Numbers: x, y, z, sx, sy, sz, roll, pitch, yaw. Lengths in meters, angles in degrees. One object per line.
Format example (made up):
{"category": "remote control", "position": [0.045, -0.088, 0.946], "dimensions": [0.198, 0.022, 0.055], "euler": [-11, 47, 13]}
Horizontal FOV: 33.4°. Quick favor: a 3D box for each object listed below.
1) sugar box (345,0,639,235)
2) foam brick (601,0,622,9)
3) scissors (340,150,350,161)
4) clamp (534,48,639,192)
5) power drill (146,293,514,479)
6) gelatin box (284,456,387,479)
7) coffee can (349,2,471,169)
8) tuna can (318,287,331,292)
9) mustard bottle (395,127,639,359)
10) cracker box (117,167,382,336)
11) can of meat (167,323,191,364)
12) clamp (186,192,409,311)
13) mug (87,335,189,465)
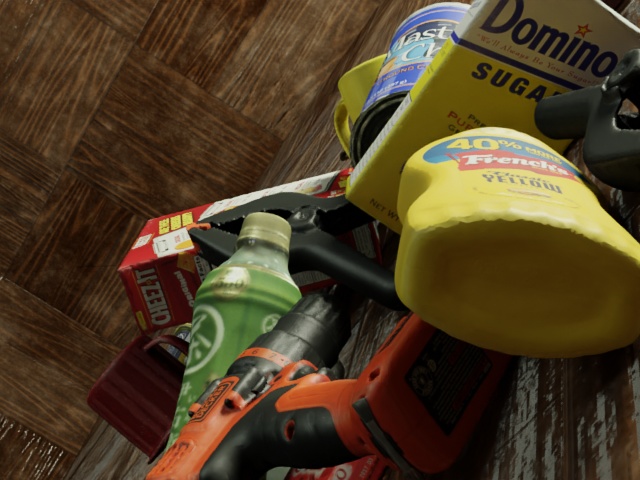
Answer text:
{"category": "sugar box", "position": [0.101, -0.075, 0.633], "dimensions": [0.176, 0.093, 0.048], "euler": [-55, 9, 19]}
{"category": "foam brick", "position": [0.174, -0.192, 0.714], "dimensions": [0.051, 0.078, 0.053], "euler": [-51, 11, 30]}
{"category": "scissors", "position": [0.052, -0.085, 1.062], "dimensions": [0.201, 0.016, 0.096], "euler": [-39, -18, -49]}
{"category": "clamp", "position": [0.147, -0.065, 0.508], "dimensions": [0.120, 0.039, 0.171], "euler": [-53, 9, 34]}
{"category": "power drill", "position": [0.010, 0.073, 0.553], "dimensions": [0.188, 0.057, 0.184], "euler": [-26, 19, 45]}
{"category": "gelatin box", "position": [0.012, 0.124, 0.616], "dimensions": [0.073, 0.030, 0.089], "euler": [-59, 8, -14]}
{"category": "coffee can", "position": [0.086, -0.097, 0.778], "dimensions": [0.103, 0.102, 0.140], "euler": [-51, 10, 39]}
{"category": "tuna can", "position": [-0.001, 0.025, 1.080], "dimensions": [0.086, 0.033, 0.086], "euler": [-56, 8, 11]}
{"category": "mustard bottle", "position": [0.083, -0.012, 0.483], "dimensions": [0.191, 0.096, 0.058], "euler": [-77, -5, -71]}
{"category": "cracker box", "position": [-0.055, 0.006, 0.945], "dimensions": [0.214, 0.072, 0.164], "euler": [-15, 14, 4]}
{"category": "can of meat", "position": [-0.116, 0.146, 1.063], "dimensions": [0.084, 0.102, 0.058], "euler": [-64, 10, -29]}
{"category": "clamp", "position": [-0.005, 0.001, 0.798], "dimensions": [0.210, 0.036, 0.164], "euler": [-6, 35, 17]}
{"category": "mug", "position": [-0.148, 0.132, 0.953], "dimensions": [0.117, 0.081, 0.093], "euler": [-53, -4, 30]}
